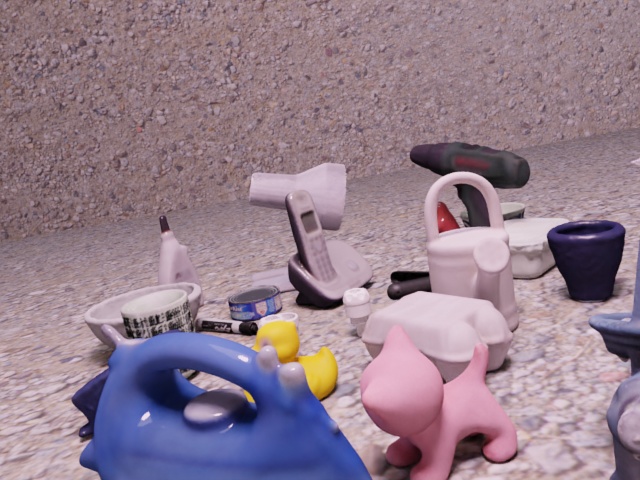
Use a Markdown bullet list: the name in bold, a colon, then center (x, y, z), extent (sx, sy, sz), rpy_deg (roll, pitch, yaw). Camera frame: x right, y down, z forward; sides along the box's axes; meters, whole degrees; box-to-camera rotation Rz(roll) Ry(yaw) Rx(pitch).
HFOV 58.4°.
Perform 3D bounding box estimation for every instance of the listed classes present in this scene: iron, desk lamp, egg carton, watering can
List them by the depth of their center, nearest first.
- **iron**: center (-0.076, 0.134, 0.453), extent (0.257, 0.141, 0.119), rpy_deg (-4, 13, 28)
- **egg carton**: center (0.124, 0.104, 0.616), extent (0.107, 0.069, 0.149), rpy_deg (-20, 15, -40)
- **watering can**: center (0.182, 0.015, 0.687), extent (0.101, 0.194, 0.172), rpy_deg (-15, 12, -22)
- **desk lamp**: center (-0.040, -0.025, 1.031), extent (0.203, 0.214, 0.118), rpy_deg (-11, 11, -5)

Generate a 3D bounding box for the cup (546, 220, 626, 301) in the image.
- **cup**: center (0.346, 0.026, 0.746), extent (0.091, 0.095, 0.118), rpy_deg (-6, 12, 19)

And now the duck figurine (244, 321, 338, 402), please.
- **duck figurine**: center (-0.035, 0.126, 0.603), extent (0.105, 0.086, 0.077), rpy_deg (-13, 12, -16)

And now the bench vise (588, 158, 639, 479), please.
- **bench vise**: center (0.243, 0.054, 0.372), extent (0.121, 0.220, 0.208), rpy_deg (-5, 12, 22)

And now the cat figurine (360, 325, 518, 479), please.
- **cat figurine**: center (0.084, 0.121, 0.443), extent (0.128, 0.118, 0.067), rpy_deg (-14, 12, -21)

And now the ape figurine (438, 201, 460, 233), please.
- **ape figurine**: center (0.239, -0.031, 1.127), extent (0.078, 0.092, 0.076), rpy_deg (-17, 13, -31)

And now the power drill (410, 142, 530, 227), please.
- **power drill**: center (0.264, -0.074, 1.023), extent (0.076, 0.208, 0.228), rpy_deg (-20, 15, -41)

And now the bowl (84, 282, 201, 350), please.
- **bowl**: center (-0.251, 0.122, 0.840), extent (0.167, 0.075, 0.167), rpy_deg (-10, 11, 2)

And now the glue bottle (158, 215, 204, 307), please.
- **glue bottle**: center (-0.249, 0.042, 0.981), extent (0.037, 0.173, 0.078), rpy_deg (-2, 14, 34)

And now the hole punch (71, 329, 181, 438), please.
- **hole punch**: center (-0.203, 0.150, 0.615), extent (0.100, 0.091, 0.109), rpy_deg (-4, 13, 26)

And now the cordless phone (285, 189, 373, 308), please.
- **cordless phone**: center (0.008, 0.003, 0.919), extent (0.093, 0.185, 0.148), rpy_deg (-2, 14, 35)
